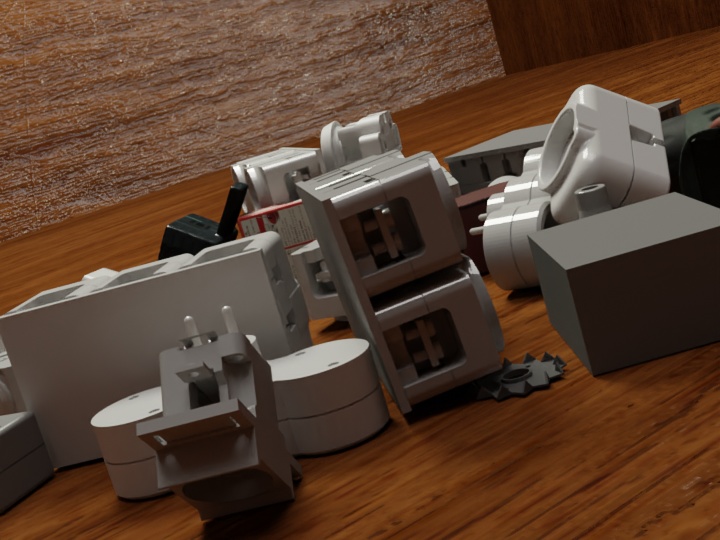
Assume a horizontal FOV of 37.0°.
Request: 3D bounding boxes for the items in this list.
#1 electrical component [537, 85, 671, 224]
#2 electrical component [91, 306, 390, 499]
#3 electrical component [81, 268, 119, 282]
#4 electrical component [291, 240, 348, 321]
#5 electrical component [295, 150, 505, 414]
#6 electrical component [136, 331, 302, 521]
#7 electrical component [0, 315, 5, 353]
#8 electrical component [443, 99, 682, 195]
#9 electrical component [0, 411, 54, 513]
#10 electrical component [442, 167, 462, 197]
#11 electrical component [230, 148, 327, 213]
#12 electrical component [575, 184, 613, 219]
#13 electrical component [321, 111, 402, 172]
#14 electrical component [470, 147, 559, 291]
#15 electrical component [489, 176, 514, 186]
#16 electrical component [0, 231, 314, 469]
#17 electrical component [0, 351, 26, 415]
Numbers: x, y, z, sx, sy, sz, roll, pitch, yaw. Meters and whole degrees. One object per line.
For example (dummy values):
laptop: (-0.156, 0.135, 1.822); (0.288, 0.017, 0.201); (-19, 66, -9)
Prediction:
electrical component: (0.147, -0.066, 0.657); (0.059, 0.053, 0.095); (18, 43, -8)
electrical component: (-0.062, 0.054, 0.510); (0.138, 0.073, 0.052); (-15, 10, 7)
electrical component: (-0.158, 0.043, 0.733); (0.057, 0.078, 0.058); (15, 27, 33)
electrical component: (0.000, 0.000, 0.748); (0.050, 0.055, 0.089); (-10, 12, 30)
electrical component: (0.018, -0.004, 0.580); (0.060, 0.105, 0.186); (-22, 9, -4)
electrical component: (-0.057, 0.063, 0.446); (0.042, 0.063, 0.081); (-14, -31, 8)
electrical component: (-0.281, 0.079, 0.747); (0.079, 0.063, 0.121); (-12, 11, 21)
electrical component: (0.183, -0.095, 0.954); (0.105, 0.060, 0.186); (-25, 13, -40)
electrical component: (-0.218, 0.088, 0.567); (0.083, 0.075, 0.047); (-12, 11, 24)
electrical component: (0.040, -0.050, 0.929); (0.089, 0.061, 0.150); (-16, 10, 2)
electrical component: (-0.069, -0.054, 0.998); (0.060, 0.105, 0.186); (-18, 11, -11)
electrical component: (0.137, -0.017, 0.607); (0.043, 0.062, 0.043); (-16, 10, 3)
electrical component: (0.000, -0.108, 0.961); (0.057, 0.058, 0.078); (-10, 12, 17)
electrical component: (0.109, -0.036, 0.715); (0.074, 0.052, 0.138); (-10, 28, 33)
electrical component: (0.124, -0.052, 0.867); (0.043, 0.043, 0.062); (-17, 12, -2)
electrical component: (-0.106, 0.042, 0.593); (0.150, 0.089, 0.061); (-14, 11, 9)
electrical component: (-0.199, 0.073, 0.684); (0.080, 0.051, 0.080); (-16, 11, 3)
